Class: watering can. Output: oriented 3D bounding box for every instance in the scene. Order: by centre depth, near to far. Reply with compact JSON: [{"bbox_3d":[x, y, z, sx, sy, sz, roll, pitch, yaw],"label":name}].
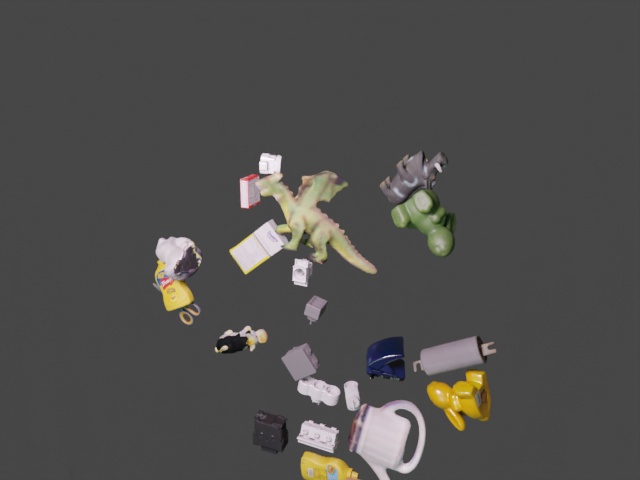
[{"bbox_3d":[0.191,0.646,1.568,0.225,0.347,0.104,17,1,16],"label":"watering can"}]

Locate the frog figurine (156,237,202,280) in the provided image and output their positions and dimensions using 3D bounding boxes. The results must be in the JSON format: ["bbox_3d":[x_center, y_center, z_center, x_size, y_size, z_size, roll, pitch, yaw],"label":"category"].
[{"bbox_3d":[-0.468,0.056,1.680,0.160,0.138,0.122,9,-7,41],"label":"frog figurine"}]

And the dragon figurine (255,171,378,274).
[{"bbox_3d":[0.004,-0.073,1.460,0.410,0.240,0.124,19,15,1],"label":"dragon figurine"}]
